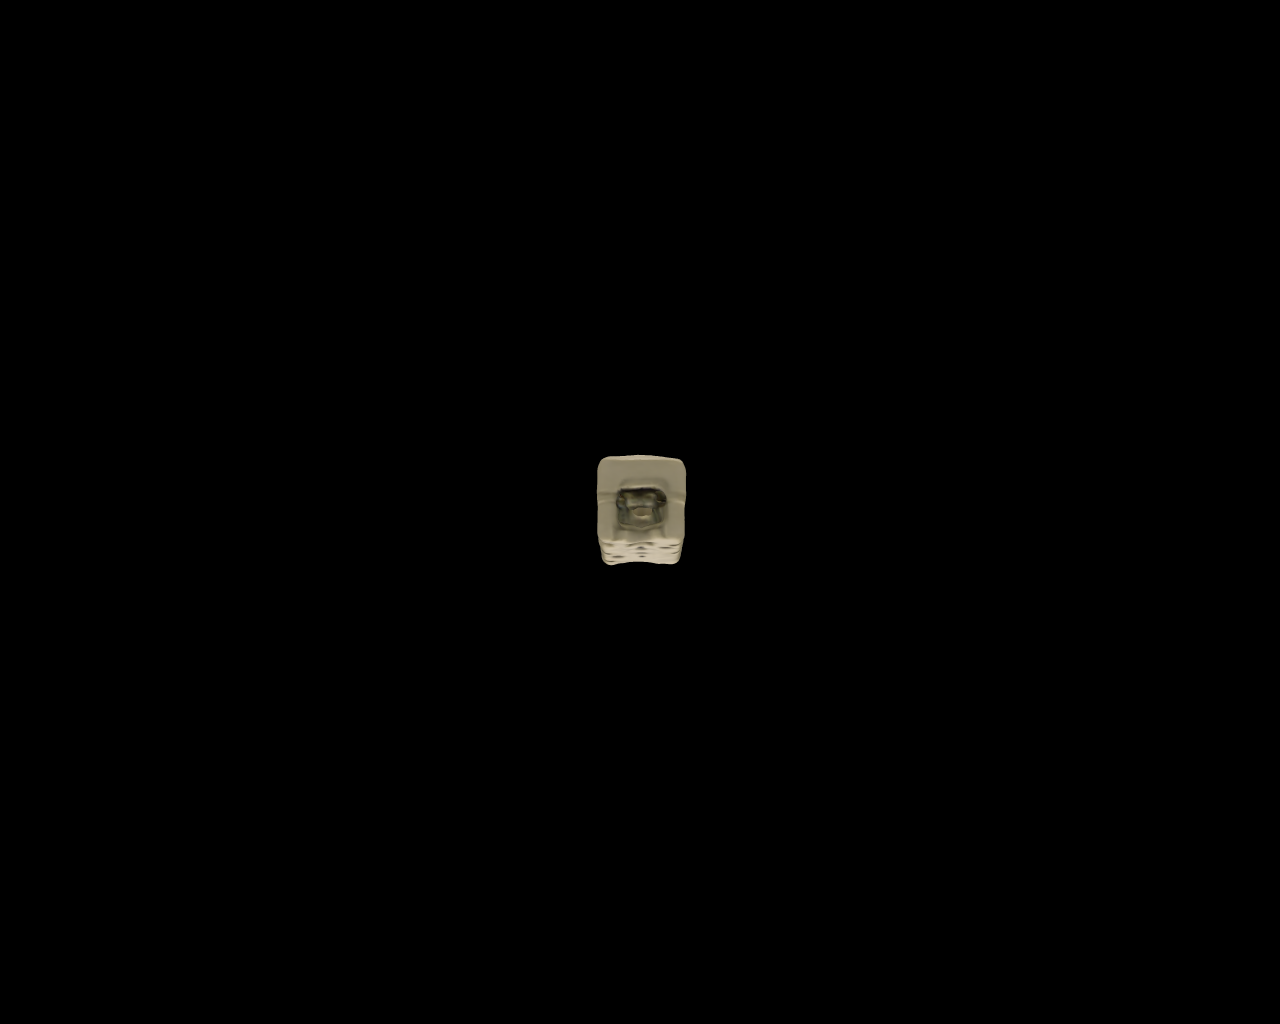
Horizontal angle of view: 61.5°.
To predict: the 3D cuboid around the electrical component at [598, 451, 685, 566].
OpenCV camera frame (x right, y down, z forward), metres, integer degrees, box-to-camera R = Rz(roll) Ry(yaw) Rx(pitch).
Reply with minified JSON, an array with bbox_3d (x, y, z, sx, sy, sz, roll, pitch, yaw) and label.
[{"bbox_3d":[0.001,-0.003,0.650,0.050,0.056,0.089,0,-13,0],"label":"electrical component"}]
